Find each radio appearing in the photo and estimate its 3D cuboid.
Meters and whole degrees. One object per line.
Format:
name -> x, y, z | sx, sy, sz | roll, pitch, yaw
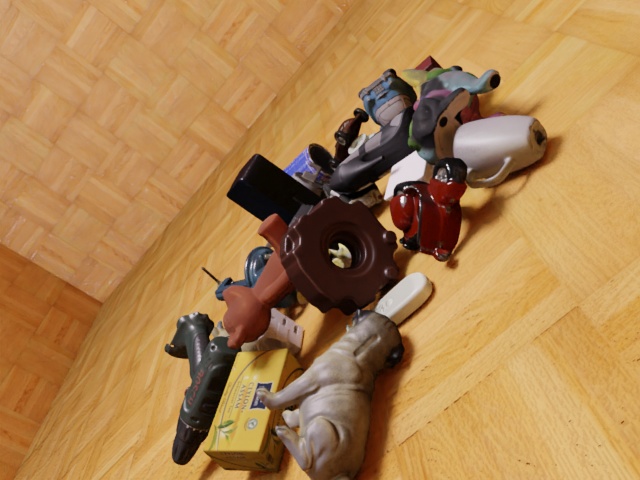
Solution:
radio -> -0.073, -0.069, 1.103 | 0.073, 0.229, 0.131 | -61, 17, -21

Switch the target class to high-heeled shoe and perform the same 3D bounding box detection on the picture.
high-heeled shoe -> 0.121, -0.169, 1.017 | 0.249, 0.086, 0.145 | -41, 10, -37

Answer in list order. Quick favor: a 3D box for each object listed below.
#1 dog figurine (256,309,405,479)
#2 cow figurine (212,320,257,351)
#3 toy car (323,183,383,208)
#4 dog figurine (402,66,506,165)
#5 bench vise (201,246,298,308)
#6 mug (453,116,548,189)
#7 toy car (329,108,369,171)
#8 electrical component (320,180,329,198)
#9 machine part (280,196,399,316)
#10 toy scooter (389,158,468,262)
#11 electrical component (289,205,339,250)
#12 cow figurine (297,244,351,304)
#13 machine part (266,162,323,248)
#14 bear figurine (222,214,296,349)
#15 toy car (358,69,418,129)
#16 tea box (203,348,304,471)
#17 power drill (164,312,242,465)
dog figurine -> 0.044, 0.188, 0.648 | 0.190, 0.121, 0.172 | -37, 54, -5
cow figurine -> -0.175, 0.221, 1.055 | 0.195, 0.085, 0.127 | -25, 40, 55
toy car -> 0.063, -0.090, 1.069 | 0.073, 0.056, 0.202 | -27, 21, -8
dog figurine -> 0.187, -0.214, 0.873 | 0.191, 0.108, 0.219 | -36, 32, -8
bench vise -> -0.133, 0.094, 1.088 | 0.241, 0.128, 0.224 | -12, 35, 36
mug -> 0.243, -0.121, 0.726 | 0.107, 0.080, 0.109 | -8, 45, 50
toy car -> 0.060, -0.226, 1.220 | 0.089, 0.053, 0.202 | -49, -9, -15
electrical component -> 0.009, -0.105, 1.248 | 0.102, 0.045, 0.078 | -36, 55, 44
machine part -> 0.032, 0.021, 0.795 | 0.179, 0.179, 0.056 | -65, 10, -29
toy scooter -> 0.154, -0.029, 0.768 | 0.184, 0.075, 0.135 | 146, 127, -71
electrical component -> -0.002, -0.003, 1.002 | 0.134, 0.114, 0.058 | -57, 25, -10
cow figurine -> 0.031, 0.040, 0.921 | 0.167, 0.098, 0.068 | -43, 64, 19
machine part -> -0.061, -0.065, 1.223 | 0.243, 0.079, 0.079 | -60, 18, 18
bear figurine -> -0.098, 0.068, 0.854 | 0.196, 0.132, 0.120 | -42, 2, 1
toy car -> 0.154, -0.275, 1.113 | 0.109, 0.103, 0.161 | -34, -19, 17
tea box -> -0.095, 0.253, 0.812 | 0.098, 0.068, 0.170 | -11, 39, 23
power drill -> -0.223, 0.242, 0.951 | 0.232, 0.086, 0.207 | -62, 27, 17
